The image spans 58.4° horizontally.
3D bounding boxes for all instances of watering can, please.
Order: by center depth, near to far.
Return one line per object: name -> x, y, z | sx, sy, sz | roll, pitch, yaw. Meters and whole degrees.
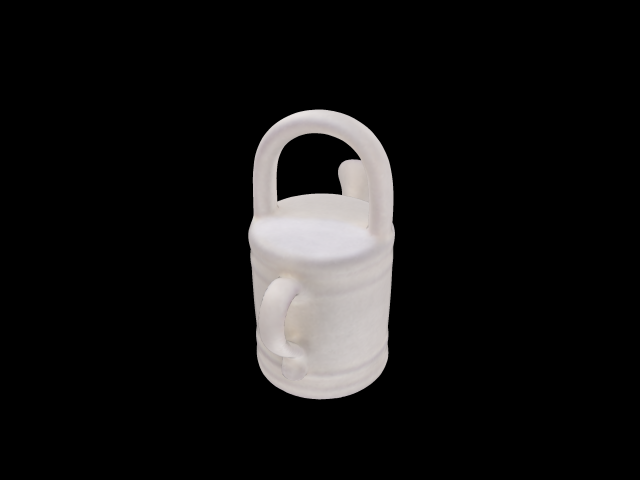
watering can -> 0.002, 0.001, 0.401 | 0.101, 0.194, 0.172 | -1, 31, 0
